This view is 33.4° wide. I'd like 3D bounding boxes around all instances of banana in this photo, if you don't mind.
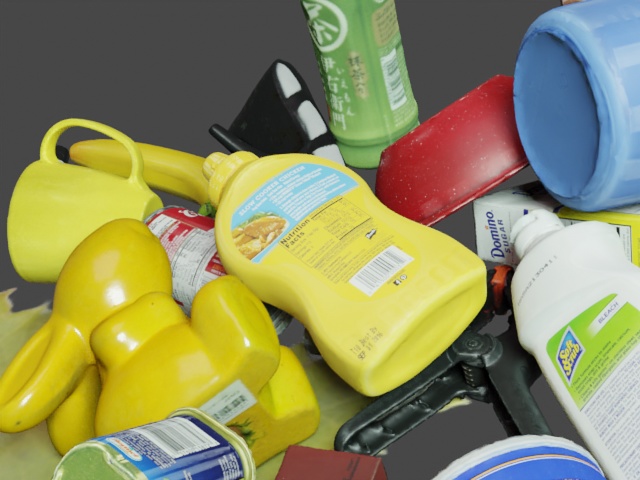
[{"bbox_3d":[-0.118,-0.052,0.832,0.069,0.037,0.198,7,10,-44],"label":"banana"}]

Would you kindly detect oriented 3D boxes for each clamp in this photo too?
[{"bbox_3d":[0.077,0.075,0.598,0.120,0.039,0.171,3,33,11],"label":"clamp"}]

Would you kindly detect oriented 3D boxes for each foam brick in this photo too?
[{"bbox_3d":[0.001,0.147,0.519,0.053,0.051,0.078,3,40,23],"label":"foam brick"}]

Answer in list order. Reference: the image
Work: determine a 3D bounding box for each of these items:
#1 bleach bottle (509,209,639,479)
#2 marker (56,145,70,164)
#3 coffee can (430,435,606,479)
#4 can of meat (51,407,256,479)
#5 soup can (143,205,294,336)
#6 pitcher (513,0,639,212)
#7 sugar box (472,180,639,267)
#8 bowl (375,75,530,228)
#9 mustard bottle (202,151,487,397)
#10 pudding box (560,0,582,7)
[{"bbox_3d":[0.164,0.064,0.504,0.103,0.068,0.251,-52,39,22],"label":"bleach bottle"},{"bbox_3d":[-0.221,-0.045,0.894,0.020,0.020,0.121,-16,35,0],"label":"marker"},{"bbox_3d":[0.100,0.161,0.417,0.102,0.103,0.140,-21,36,-7],"label":"coffee can"},{"bbox_3d":[-0.086,0.132,0.482,0.057,0.102,0.083,31,13,23],"label":"can of meat"},{"bbox_3d":[-0.069,0.022,0.702,0.102,0.068,0.068,20,48,39],"label":"soup can"},{"bbox_3d":[0.231,-0.098,0.590,0.242,0.145,0.149,-13,0,-15],"label":"pitcher"},{"bbox_3d":[0.184,-0.006,0.617,0.093,0.048,0.177,-17,14,-37],"label":"sugar box"},{"bbox_3d":[0.092,-0.059,0.689,0.162,0.055,0.162,-33,1,1],"label":"bowl"},{"bbox_3d":[-0.004,0.001,0.612,0.096,0.058,0.192,-39,54,-19],"label":"mustard bottle"},{"bbox_3d":[0.231,-0.176,0.816,0.090,0.113,0.039,-7,33,12],"label":"pudding box"}]
